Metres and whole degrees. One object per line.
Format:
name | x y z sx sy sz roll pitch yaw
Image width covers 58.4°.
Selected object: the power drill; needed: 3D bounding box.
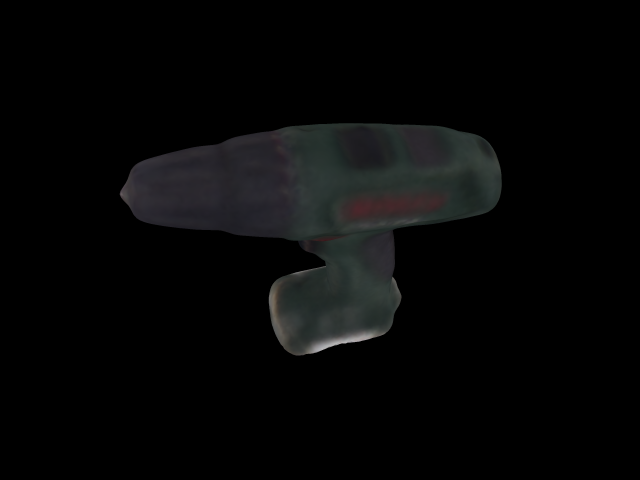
power drill | 0.004 0.001 0.400 0.230 0.208 0.075 -14 57 -9
